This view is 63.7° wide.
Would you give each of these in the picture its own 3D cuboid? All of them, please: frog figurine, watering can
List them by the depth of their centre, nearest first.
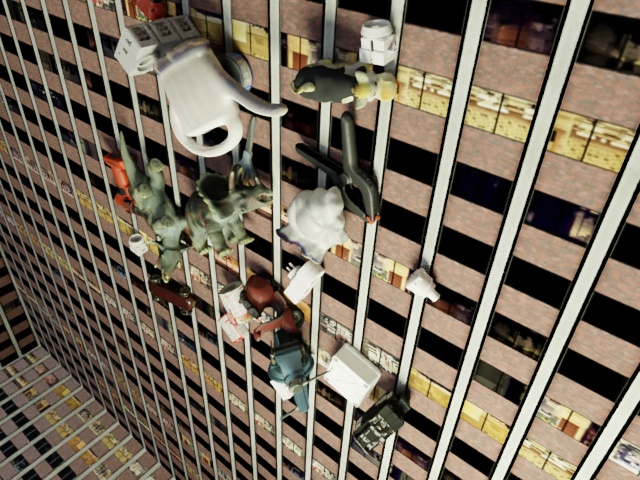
[{"bbox_3d":[-0.204,-0.281,0.986,0.345,0.222,0.105,-10,18,47],"label":"watering can"},{"bbox_3d":[0.003,-0.050,0.996,0.123,0.156,0.139,-10,50,-44],"label":"frog figurine"}]
